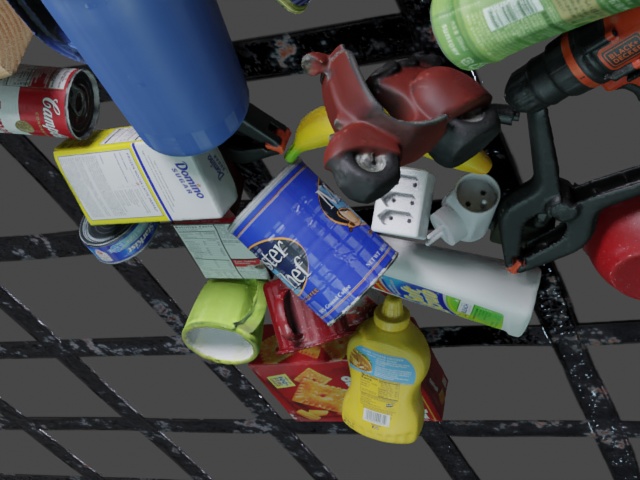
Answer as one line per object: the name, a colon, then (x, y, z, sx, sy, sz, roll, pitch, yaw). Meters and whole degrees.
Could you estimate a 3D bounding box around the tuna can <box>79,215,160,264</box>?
tuna can: (-0.220, -0.017, 1.170, 0.086, 0.086, 0.033, -6, 140, 28)

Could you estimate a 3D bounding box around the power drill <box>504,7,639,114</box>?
power drill: (0.268, -0.112, 0.861, 0.187, 0.057, 0.185, 36, 139, -24)

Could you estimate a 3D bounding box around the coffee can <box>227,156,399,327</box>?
coffee can: (-0.007, 0.001, 1.061, 0.140, 0.102, 0.103, 44, 143, -1)

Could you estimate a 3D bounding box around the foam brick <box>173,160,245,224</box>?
foam brick: (-0.126, -0.055, 1.109, 0.078, 0.051, 0.053, -5, 142, 26)

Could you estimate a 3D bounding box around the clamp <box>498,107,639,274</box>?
clamp: (0.220, -0.045, 0.994, 0.164, 0.036, 0.210, 26, 135, -14)

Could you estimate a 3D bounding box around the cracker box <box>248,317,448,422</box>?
cracker box: (0.039, 0.172, 1.371, 0.214, 0.072, 0.164, -4, 143, 23)

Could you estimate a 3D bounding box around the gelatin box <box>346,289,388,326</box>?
gelatin box: (0.028, 0.070, 1.260, 0.089, 0.030, 0.073, -17, 136, 38)

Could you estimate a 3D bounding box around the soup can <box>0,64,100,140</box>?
soup can: (-0.273, -0.134, 1.030, 0.102, 0.068, 0.068, 6, 146, 13)

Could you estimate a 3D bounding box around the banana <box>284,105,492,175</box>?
banana: (0.062, -0.097, 0.992, 0.198, 0.037, 0.069, 6, 148, 9)

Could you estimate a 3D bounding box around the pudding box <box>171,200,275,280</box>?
pudding box: (-0.104, 0.000, 1.197, 0.090, 0.039, 0.113, 1, 143, 20)

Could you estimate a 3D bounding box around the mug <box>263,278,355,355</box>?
mug: (-0.021, 0.078, 1.184, 0.093, 0.081, 0.117, -17, 178, 26)

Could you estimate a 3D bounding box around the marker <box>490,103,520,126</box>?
marker: (0.118, -0.119, 0.953, 0.121, 0.020, 0.020, 9, 147, 7)

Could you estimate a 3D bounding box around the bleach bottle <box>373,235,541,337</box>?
bleach bottle: (0.105, 0.036, 1.151, 0.251, 0.068, 0.102, 14, 163, 8)

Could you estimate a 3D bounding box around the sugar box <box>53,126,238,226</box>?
sugar box: (-0.172, -0.065, 1.046, 0.176, 0.048, 0.093, -3, 125, 32)

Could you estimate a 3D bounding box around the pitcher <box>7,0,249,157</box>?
pitcher: (-0.151, -0.178, 0.871, 0.149, 0.145, 0.242, 45, 168, 34)

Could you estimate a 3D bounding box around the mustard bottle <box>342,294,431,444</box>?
mustard bottle: (0.078, 0.144, 1.228, 0.096, 0.058, 0.192, 15, 126, 19)

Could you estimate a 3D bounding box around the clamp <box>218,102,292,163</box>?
clamp: (-0.116, -0.118, 1.025, 0.172, 0.039, 0.120, 5, 150, 16)

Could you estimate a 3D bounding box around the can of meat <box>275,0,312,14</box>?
can of meat: (-0.017, -0.231, 0.801, 0.102, 0.057, 0.084, 35, 139, -30)

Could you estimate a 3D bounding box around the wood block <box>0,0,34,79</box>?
wood block: (-0.363, -0.186, 0.964, 0.206, 0.090, 0.090, -10, 141, 31)

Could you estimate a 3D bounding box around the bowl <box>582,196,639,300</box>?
bowl: (0.332, 0.015, 1.044, 0.162, 0.055, 0.162, 9, 147, 6)
